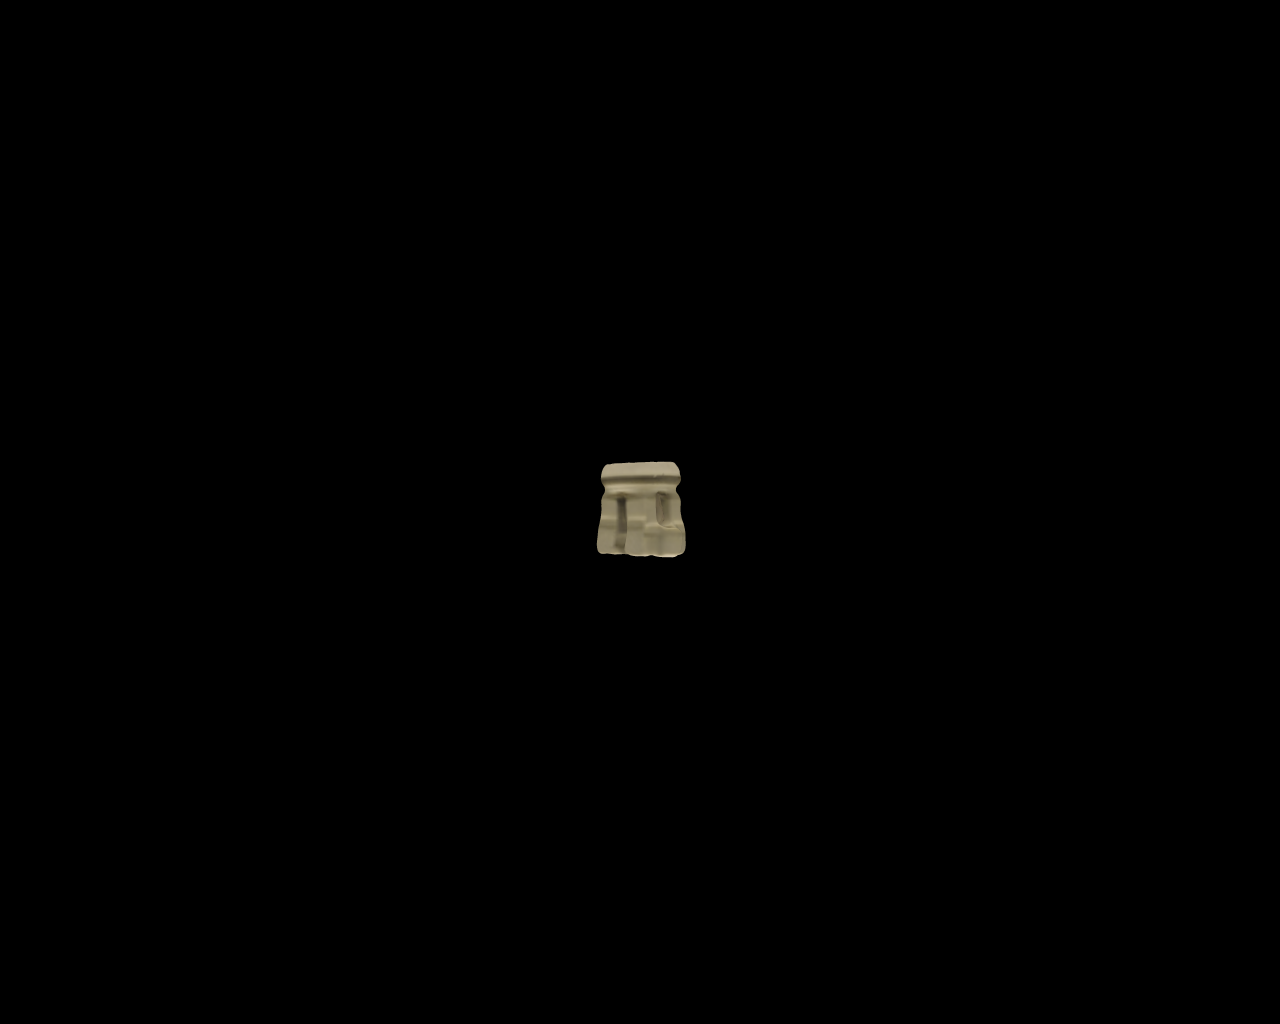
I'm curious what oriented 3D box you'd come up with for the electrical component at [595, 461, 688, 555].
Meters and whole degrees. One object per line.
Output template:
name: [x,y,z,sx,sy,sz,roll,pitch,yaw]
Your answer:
electrical component: [0.001,-0.003,0.650,0.066,0.055,0.048,0,0,44]
